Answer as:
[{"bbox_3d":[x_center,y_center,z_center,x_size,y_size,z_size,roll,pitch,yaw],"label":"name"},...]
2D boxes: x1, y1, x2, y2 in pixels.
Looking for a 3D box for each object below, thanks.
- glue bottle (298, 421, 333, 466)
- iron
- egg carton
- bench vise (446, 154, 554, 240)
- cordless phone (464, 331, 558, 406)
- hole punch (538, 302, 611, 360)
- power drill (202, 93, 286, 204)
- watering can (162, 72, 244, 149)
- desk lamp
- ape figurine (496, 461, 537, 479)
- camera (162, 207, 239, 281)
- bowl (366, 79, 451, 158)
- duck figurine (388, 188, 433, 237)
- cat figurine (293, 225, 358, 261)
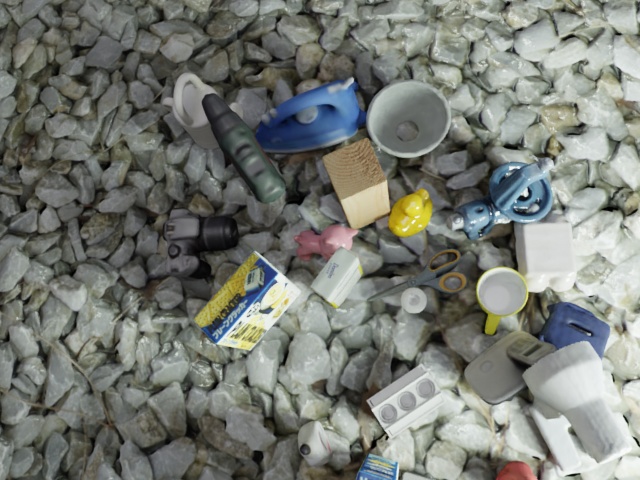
[{"bbox_3d":[-0.014,0.361,1.000,0.037,0.173,0.078,-29,74,1],"label":"glue bottle"},{"bbox_3d":[-0.034,-0.256,1.167,0.258,0.141,0.118,-20,75,3],"label":"iron"},{"bbox_3d":[0.421,0.023,1.073,0.107,0.069,0.150,-4,76,7],"label":"egg carton"},{"bbox_3d":[0.337,-0.068,1.029,0.207,0.220,0.121,-42,74,-3],"label":"bench vise"},{"bbox_3d":[0.330,0.218,0.979,0.147,0.185,0.094,-39,74,-2],"label":"cordless phone"},{"bbox_3d":[0.453,0.167,1.023,0.108,0.091,0.101,26,82,13],"label":"hole punch"},{"bbox_3d":[-0.139,-0.159,1.124,0.075,0.208,0.229,-35,74,-1],"label":"power drill"},{"bbox_3d":[-0.242,-0.271,1.173,0.172,0.194,0.101,-9,75,6],"label":"watering can"},{"bbox_3d":[0.419,0.277,0.938,0.118,0.214,0.203,-25,74,2],"label":"desk lamp"},{"bbox_3d":[0.343,0.421,0.977,0.077,0.092,0.076,17,80,12],"label":"ape figurine"},{"bbox_3d":[-0.240,0.003,1.156,0.136,0.101,0.143,-4,76,7],"label":"camera"},{"bbox_3d":[0.180,-0.236,1.166,0.167,0.075,0.167,-2,76,8],"label":"bowl"},{"bbox_3d":[0.177,-0.057,1.118,0.077,0.086,0.104,41,85,15],"label":"duck figurine"},{"bbox_3d":[0.010,0.004,1.111,0.127,0.118,0.067,5,77,10],"label":"cat figurine"}]
